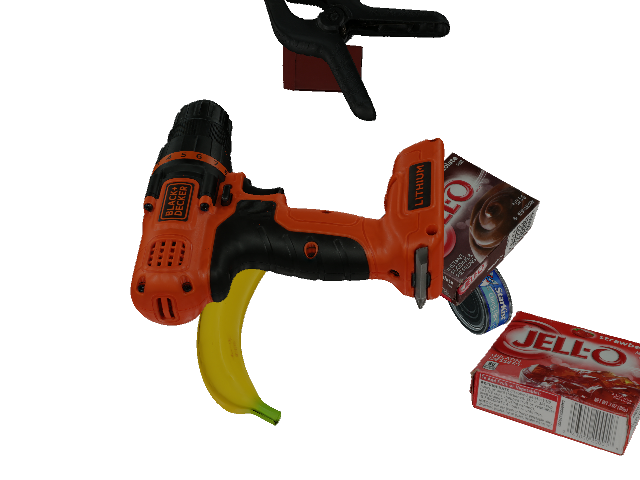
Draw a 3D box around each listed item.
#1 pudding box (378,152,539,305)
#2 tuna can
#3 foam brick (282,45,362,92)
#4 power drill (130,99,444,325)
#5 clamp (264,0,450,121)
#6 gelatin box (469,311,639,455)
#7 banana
[{"bbox_3d":[0.110,-0.011,0.874,0.090,0.039,0.113,33,56,25],"label":"pudding box"},{"bbox_3d":[0.172,0.060,1.179,0.033,0.086,0.086,-24,8,-20],"label":"tuna can"},{"bbox_3d":[0.002,-0.188,1.164,0.078,0.051,0.053,0,11,-16],"label":"foam brick"},{"bbox_3d":[-0.016,-0.024,0.666,0.188,0.184,0.057,-1,-43,6],"label":"power drill"},{"bbox_3d":[0.024,-0.190,0.933,0.120,0.171,0.039,-40,-20,-19],"label":"clamp"},{"bbox_3d":[0.139,0.077,0.600,0.089,0.030,0.073,15,31,26],"label":"gelatin box"},{"bbox_3d":[-0.070,0.072,0.911,0.069,0.198,0.037,7,-39,-12],"label":"banana"}]
